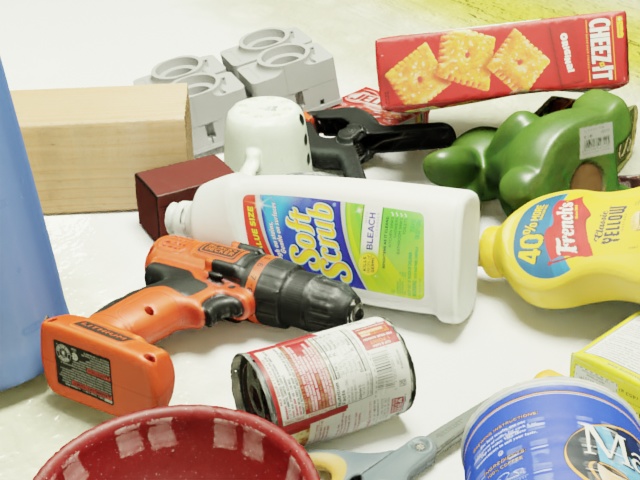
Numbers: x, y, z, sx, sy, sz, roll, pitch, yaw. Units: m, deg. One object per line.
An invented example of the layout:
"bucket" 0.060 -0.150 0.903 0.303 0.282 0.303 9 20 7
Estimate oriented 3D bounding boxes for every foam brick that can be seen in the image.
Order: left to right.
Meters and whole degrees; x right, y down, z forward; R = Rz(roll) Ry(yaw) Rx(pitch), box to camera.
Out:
"foam brick" -0.113 -0.035 0.922 0.078 0.053 0.051 -15 33 -24

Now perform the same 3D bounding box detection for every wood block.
"wood block" -0.221 -0.083 0.971 0.206 0.090 0.091 -3 30 -3

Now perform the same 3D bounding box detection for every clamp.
"clamp" 0.031 -0.083 1.012 0.172 0.039 0.120 16 46 43

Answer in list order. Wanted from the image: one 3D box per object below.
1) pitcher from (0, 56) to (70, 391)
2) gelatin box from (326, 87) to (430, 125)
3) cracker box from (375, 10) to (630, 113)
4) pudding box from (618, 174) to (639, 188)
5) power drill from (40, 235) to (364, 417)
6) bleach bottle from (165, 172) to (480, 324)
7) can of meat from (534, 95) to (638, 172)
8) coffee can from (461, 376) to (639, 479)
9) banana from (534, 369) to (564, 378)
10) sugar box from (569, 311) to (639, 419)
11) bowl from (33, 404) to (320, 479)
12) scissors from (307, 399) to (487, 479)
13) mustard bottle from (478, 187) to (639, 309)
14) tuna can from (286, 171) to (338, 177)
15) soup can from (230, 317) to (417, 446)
"pitcher" -0.255 -0.020 0.708 0.144 0.243 0.149 -13 26 -17
"gelatin box" 0.056 -0.127 1.101 0.089 0.030 0.073 25 38 36
"cracker box" 0.169 -0.161 0.986 0.214 0.072 0.164 -4 7 12
"pudding box" 0.313 -0.039 0.899 0.090 0.039 0.113 -4 7 -6
"power drill" -0.085 0.059 0.748 0.185 0.057 0.187 12 25 29
"bleach bottle" -0.005 0.001 0.833 0.251 0.102 0.068 5 9 22
"can of meat" 0.248 -0.098 1.023 0.084 0.057 0.101 13 32 28
"coffee can" 0.126 0.152 0.544 0.103 0.103 0.140 2 30 4
"banana" 0.217 0.130 0.627 0.198 0.037 0.069 11 65 17
"sugar box" 0.259 0.077 0.730 0.175 0.048 0.093 -21 33 -37
"bowl" -0.078 0.160 0.581 0.162 0.055 0.162 0 30 0
"scissors" 0.042 0.131 0.670 0.096 0.016 0.201 18 34 28
"mustard bottle" 0.193 0.005 0.787 0.192 0.058 0.096 -5 52 38
"tuna can" -0.010 -0.026 0.924 0.086 0.034 0.086 -1 30 0
"soup can" 0.002 0.093 0.685 0.102 0.068 0.069 -14 33 -23
